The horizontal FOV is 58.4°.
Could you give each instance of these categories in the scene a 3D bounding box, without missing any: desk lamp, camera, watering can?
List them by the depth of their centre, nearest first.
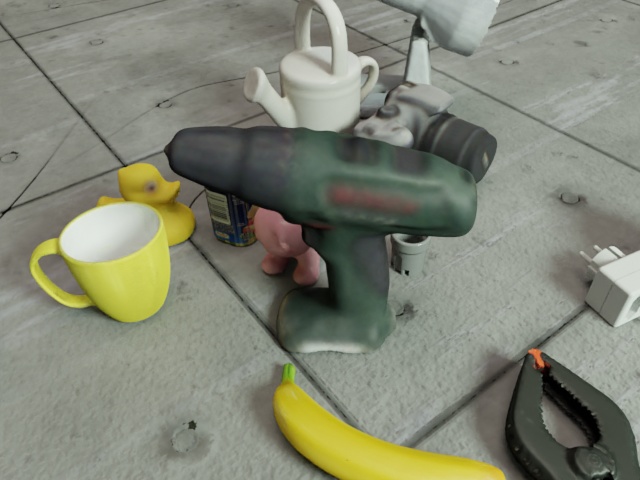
[{"bbox_3d":[0.128,-0.118,0.675,0.136,0.101,0.143,30,51,29],"label":"camera"},{"bbox_3d":[-0.005,-0.193,0.691,0.100,0.194,0.173,27,50,27],"label":"watering can"},{"bbox_3d":[0.126,-0.272,0.759,0.203,0.214,0.118,4,43,6],"label":"desk lamp"}]

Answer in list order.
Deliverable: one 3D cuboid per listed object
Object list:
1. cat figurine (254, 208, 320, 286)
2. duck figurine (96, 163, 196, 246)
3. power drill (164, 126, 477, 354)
[{"bbox_3d":[-0.021,-0.020,0.559,0.067,0.118,0.128,19,46,21],"label":"cat figurine"},{"bbox_3d":[-0.190,-0.043,0.610,0.104,0.086,0.077,3,43,4],"label":"duck figurine"},{"bbox_3d":[0.004,0.002,0.468,0.229,0.209,0.075,-1,43,0],"label":"power drill"}]
